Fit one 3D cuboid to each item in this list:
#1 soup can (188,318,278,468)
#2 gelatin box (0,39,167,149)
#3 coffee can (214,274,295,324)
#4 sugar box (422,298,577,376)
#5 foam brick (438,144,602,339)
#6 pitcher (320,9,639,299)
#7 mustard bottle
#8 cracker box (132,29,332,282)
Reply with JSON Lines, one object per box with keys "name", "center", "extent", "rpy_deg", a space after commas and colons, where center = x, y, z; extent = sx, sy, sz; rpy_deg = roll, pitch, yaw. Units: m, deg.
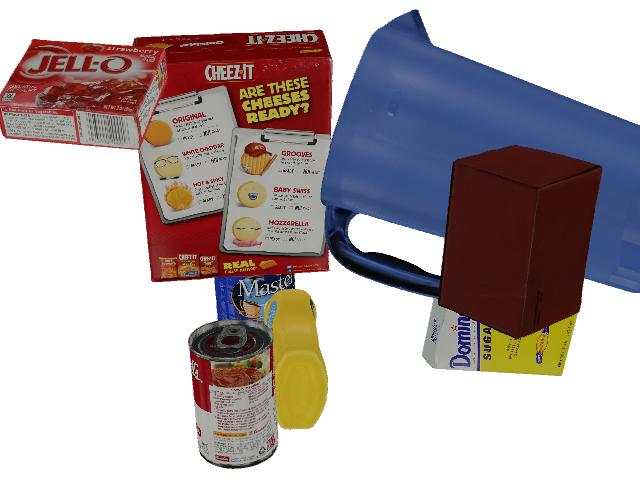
{"name": "soup can", "center": [-0.069, 0.123, 0.862], "extent": [0.068, 0.102, 0.068], "rpy_deg": [-2, 23, 1]}
{"name": "gelatin box", "center": [-0.146, -0.092, 0.659], "extent": [0.089, 0.030, 0.073], "rpy_deg": [6, 43, 5]}
{"name": "coffee can", "center": [-0.082, 0.054, 1.336], "extent": [0.103, 0.140, 0.103], "rpy_deg": [-2, 26, 1]}
{"name": "sugar box", "center": [0.220, 0.114, 1.311], "extent": [0.176, 0.093, 0.048], "rpy_deg": [4, 18, -17]}
{"name": "foam brick", "center": [0.095, -0.001, 0.513], "extent": [0.052, 0.078, 0.051], "rpy_deg": [-16, 29, -41]}
{"name": "pitcher", "center": [0.125, -0.041, 0.742], "extent": [0.243, 0.149, 0.145], "rpy_deg": [20, 47, 6]}
{"name": "mustard bottle", "center": [-0.029, 0.106, 1.119], "extent": [0.058, 0.096, 0.191], "rpy_deg": [-2, 27, -5]}
{"name": "cracker box", "center": [-0.074, -0.071, 0.931], "extent": [0.164, 0.214, 0.072], "rpy_deg": [-3, 33, -5]}
